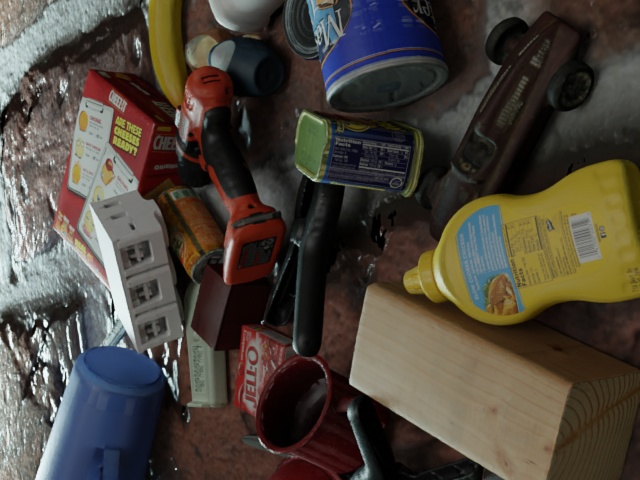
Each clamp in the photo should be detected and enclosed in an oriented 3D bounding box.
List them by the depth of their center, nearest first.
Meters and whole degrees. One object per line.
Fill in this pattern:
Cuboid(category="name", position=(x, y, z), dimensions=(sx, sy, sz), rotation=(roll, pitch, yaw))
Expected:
Cuboid(category="clamp", position=(0.074, 0.209, 0.895), dimensions=(0.120, 0.039, 0.171), rotation=(25, 137, 24))
Cuboid(category="clamp", position=(-0.006, 0.001, 0.975), dimensions=(0.165, 0.036, 0.210), rotation=(-134, 56, -73))

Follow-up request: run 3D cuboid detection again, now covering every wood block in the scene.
Cuboid(category="wood block", position=(0.127, 0.105, 0.811), dimensions=(0.206, 0.090, 0.090), rotation=(25, 111, 47))

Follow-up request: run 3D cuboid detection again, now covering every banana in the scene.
Cuboid(category="banana", position=(-0.164, -0.246, 1.188), dimensions=(0.070, 0.037, 0.198), rotation=(18, 105, 49))

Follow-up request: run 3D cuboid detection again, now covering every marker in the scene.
Cuboid(category="marker", position=(-0.257, 0.122, 1.329), dimensions=(0.121, 0.020, 0.020), rotation=(-50, 55, 39))

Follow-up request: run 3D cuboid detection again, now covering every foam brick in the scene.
Cuboid(category="foam brick", position=(-0.093, 0.068, 1.105), dimensions=(0.053, 0.051, 0.078), rotation=(38, 120, 44))

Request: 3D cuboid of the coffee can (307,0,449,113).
Cuboid(category="coffee can", position=(0.042, -0.190, 0.891), dimensions=(0.103, 0.102, 0.140), rotation=(-25, 72, 48))

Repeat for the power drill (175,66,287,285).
Cuboid(category="power drill", position=(-0.098, -0.053, 1.068), dimensions=(0.185, 0.057, 0.188), rotation=(108, 142, -60))

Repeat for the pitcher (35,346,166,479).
Cuboid(category="pitcher", position=(-0.259, 0.257, 1.253), dimensions=(0.149, 0.144, 0.243), rotation=(27, 110, 23))

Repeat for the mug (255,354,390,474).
Cuboid(category="mug", position=(0.011, 0.156, 0.943), dimensions=(0.117, 0.081, 0.093), rotation=(-17, 52, 42))

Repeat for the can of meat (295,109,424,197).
Cuboid(category="can of meat", position=(0.030, -0.075, 0.899), dimensions=(0.102, 0.083, 0.057), rotation=(-137, 55, -70))

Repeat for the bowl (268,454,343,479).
Cuboid(category="bowl", position=(-0.021, 0.286, 1.007), dimensions=(0.162, 0.055, 0.162), rotation=(18, 113, 50))

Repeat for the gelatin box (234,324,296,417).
Cuboid(category="gelatin box", position=(-0.052, 0.137, 1.075), dimensions=(0.073, 0.030, 0.089), rotation=(20, 106, 48))

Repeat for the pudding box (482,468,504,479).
Cuboid(category="pudding box", position=(0.171, 0.215, 0.803), dimensions=(0.114, 0.039, 0.090), rotation=(21, 108, 48))

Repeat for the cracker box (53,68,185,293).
Cuboid(category="cracker box", position=(-0.229, -0.070, 1.248), dimensions=(0.164, 0.071, 0.214), rotation=(39, 120, 41))

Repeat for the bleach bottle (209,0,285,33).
Cuboid(category="bleach bottle", position=(-0.015, -0.300, 0.989), dimensions=(0.251, 0.067, 0.102), rotation=(-32, 68, 44))

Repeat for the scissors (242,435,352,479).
Cuboid(category="scissors", position=(-0.012, 0.227, 1.041), dimensions=(0.202, 0.016, 0.096), rotation=(-22, 74, 49))

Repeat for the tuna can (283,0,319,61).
Cuboid(category="tuna can", position=(0.003, -0.209, 0.990), dimensions=(0.086, 0.033, 0.086), rotation=(4, 95, 50))

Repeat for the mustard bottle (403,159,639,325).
Cuboid(category="mustard bottle", position=(0.145, 0.011, 0.775), dimensions=(0.192, 0.058, 0.096), rotation=(-16, 85, 34))
